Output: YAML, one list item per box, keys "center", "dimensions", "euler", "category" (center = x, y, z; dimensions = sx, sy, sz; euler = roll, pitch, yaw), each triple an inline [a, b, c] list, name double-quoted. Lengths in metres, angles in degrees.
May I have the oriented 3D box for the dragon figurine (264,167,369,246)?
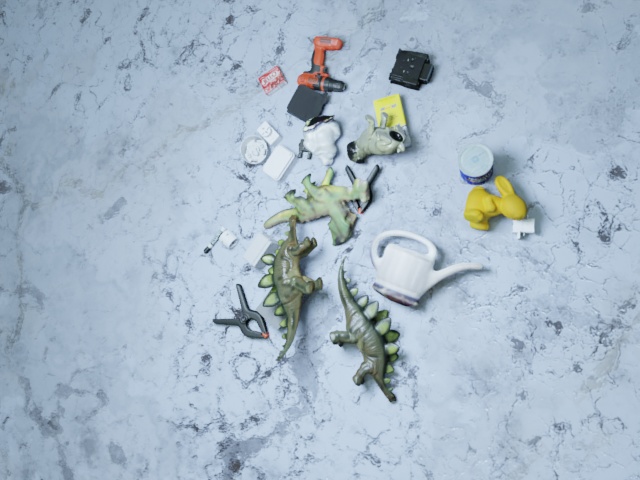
- center: [0.005, -0.087, 1.730]
  dimensions: [0.404, 0.244, 0.123]
  euler: [-42, -12, 26]
  category: "dragon figurine"

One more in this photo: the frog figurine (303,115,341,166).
- center: [0.013, -0.341, 1.765]
  dimensions: [0.139, 0.156, 0.124]
  euler: [-34, 32, -19]
  category: "frog figurine"

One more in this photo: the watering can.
- center: [0.305, 0.102, 1.593]
  dimensions: [0.349, 0.224, 0.103]
  euler: [21, 0, 20]
  category: "watering can"
